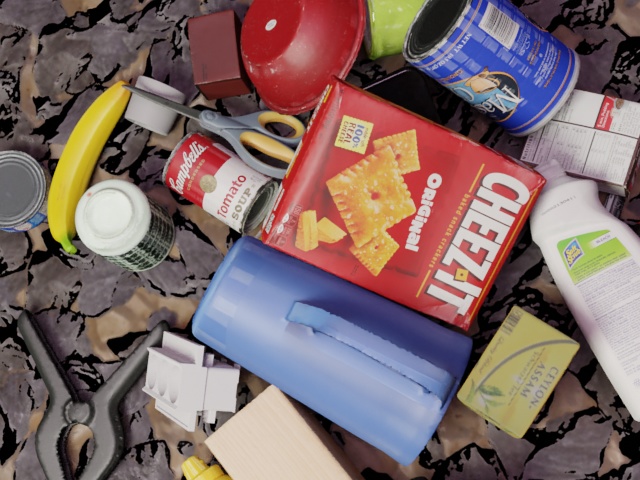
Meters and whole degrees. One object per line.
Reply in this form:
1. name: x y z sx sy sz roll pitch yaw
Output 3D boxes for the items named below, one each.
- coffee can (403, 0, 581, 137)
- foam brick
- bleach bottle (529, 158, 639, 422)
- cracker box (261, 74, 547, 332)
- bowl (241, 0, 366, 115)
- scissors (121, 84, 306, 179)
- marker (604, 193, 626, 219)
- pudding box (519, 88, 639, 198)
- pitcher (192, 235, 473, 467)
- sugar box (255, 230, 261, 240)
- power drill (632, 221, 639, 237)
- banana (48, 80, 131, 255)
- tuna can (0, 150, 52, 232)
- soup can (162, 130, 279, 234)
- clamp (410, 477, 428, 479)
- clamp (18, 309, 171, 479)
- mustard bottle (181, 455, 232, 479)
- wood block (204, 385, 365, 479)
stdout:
1. coffee can: 0.166 -0.179 1.034 0.140 0.103 0.103 31 85 -22
2. foam brick: -0.107 -0.196 1.137 0.053 0.051 0.078 -8 79 9
3. bleach bottle: 0.272 0.033 0.979 0.102 0.068 0.251 -28 72 9
4. cracker box: 0.074 -0.033 0.982 0.213 0.072 0.164 24 102 -9
5. bowl: -0.030 -0.211 1.084 0.162 0.055 0.162 -17 65 41
6. scissors: -0.098 -0.131 1.111 0.202 0.016 0.096 33 48 9
7. marker: 0.302 -0.059 1.064 0.020 0.020 0.121 18 83 11
8. pudding box: 0.264 -0.100 1.059 0.114 0.039 0.090 17 84 26
9. pitcher: 0.010 0.093 0.978 0.243 0.144 0.149 28 123 0
10. sugar box: -0.007 0.001 1.053 0.093 0.048 0.176 39 101 -10
11. power drill: 0.361 0.058 1.016 0.184 0.057 0.188 -43 74 3
12. banana: -0.251 -0.078 1.139 0.070 0.037 0.198 6 76 33
13. tuna can: -0.331 -0.052 1.155 0.086 0.033 0.086 -2 80 8
14. soup can: -0.102 -0.059 1.103 0.102 0.068 0.068 32 86 12
15. clamp: 0.103 0.272 0.963 0.039 0.171 0.120 -16 88 7
16. clamp: -0.253 0.171 1.101 0.165 0.036 0.210 10 82 11
17. mustard bottle: -0.070 0.287 1.021 0.058 0.096 0.192 -41 76 2
18. wood block: -0.006 0.245 1.022 0.091 0.090 0.206 -40 77 0
